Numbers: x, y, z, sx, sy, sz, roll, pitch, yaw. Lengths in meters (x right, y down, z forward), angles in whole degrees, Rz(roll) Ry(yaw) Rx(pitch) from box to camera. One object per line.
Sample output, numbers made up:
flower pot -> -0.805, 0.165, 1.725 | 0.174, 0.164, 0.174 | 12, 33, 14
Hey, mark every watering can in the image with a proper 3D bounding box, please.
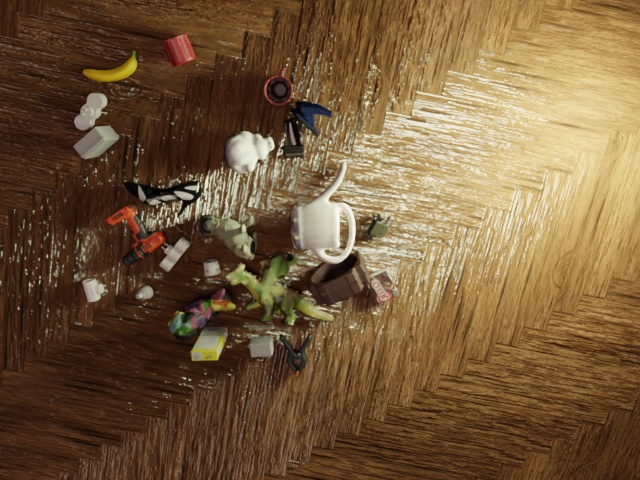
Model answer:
watering can -> 0.005, -0.089, 1.766 | 0.224, 0.104, 0.347 | -3, 92, 3

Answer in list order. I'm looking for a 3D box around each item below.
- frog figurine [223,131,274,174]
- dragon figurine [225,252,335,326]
frog figurine -> -0.235, -0.293, 1.710 | 0.159, 0.122, 0.138 | -4, 86, 15
dragon figurine -> -0.135, 0.167, 1.840 | 0.410, 0.123, 0.241 | 5, 99, -14
